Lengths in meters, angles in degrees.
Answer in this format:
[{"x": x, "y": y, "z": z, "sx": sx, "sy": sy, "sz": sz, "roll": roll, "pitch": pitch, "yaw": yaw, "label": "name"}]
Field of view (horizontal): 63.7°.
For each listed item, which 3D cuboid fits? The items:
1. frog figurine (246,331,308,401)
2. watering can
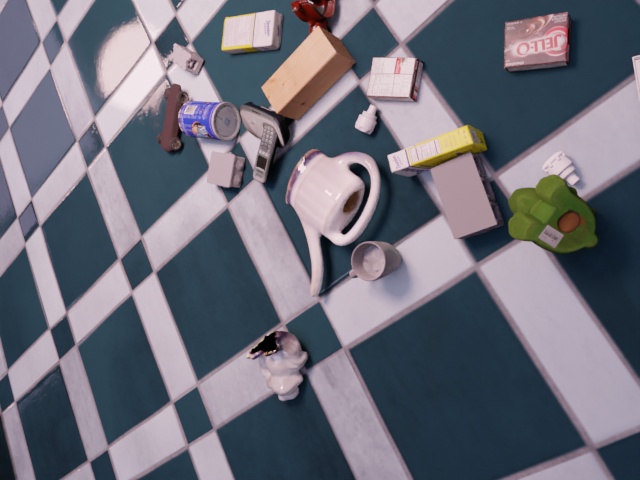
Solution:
[{"x": -0.086, "y": 0.305, "z": 1.253, "sx": 0.136, "sy": 0.125, "sz": 0.158, "roll": -27, "pitch": 110, "yaw": 22, "label": "frog figurine"}, {"x": 0.004, "y": -0.060, "z": 1.189, "sx": 0.227, "sy": 0.104, "sz": 0.343, "roll": 40, "pitch": 110, "yaw": 30, "label": "watering can"}]
